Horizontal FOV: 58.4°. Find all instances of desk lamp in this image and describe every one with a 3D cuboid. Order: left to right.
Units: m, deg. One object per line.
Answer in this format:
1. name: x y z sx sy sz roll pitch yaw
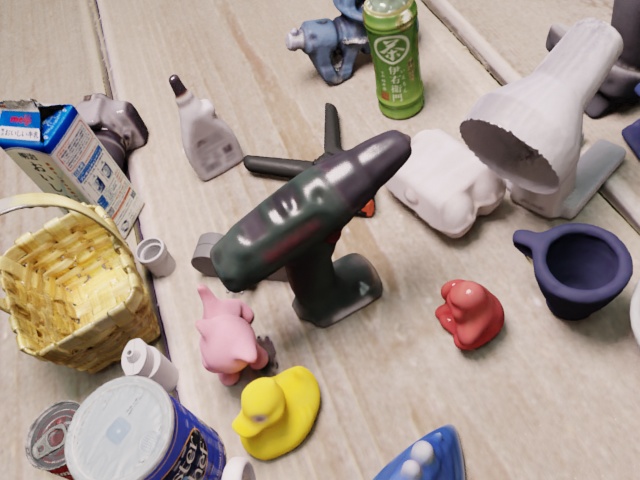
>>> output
1. desk lamp: 0.256 -0.120 0.636 0.117 0.214 0.203 35 71 32

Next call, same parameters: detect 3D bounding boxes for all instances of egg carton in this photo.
1. egg carton: 0.151 -0.073 0.720 0.107 0.069 0.150 -38 55 -12

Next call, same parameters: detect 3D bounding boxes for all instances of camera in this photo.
1. camera: -0.354 -0.149 0.883 0.143 0.101 0.136 -11 54 7

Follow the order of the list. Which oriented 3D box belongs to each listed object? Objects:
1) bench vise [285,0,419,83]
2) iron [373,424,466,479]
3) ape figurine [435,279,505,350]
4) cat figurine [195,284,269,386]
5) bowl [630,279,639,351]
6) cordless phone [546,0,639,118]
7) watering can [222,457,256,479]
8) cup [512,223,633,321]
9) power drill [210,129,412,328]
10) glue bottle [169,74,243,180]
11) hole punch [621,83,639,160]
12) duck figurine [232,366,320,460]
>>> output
1. bench vise: 0.048 -0.347 0.842 0.207 0.220 0.121 -40 56 -14
2. iron: 0.057 0.251 0.475 0.118 0.142 0.258 19 63 25
3. ape figurine: 0.156 0.071 0.605 0.076 0.092 0.078 3 57 17
4. cat figurine: -0.106 0.103 0.634 0.067 0.118 0.127 -27 54 -5
5. bowl: 0.378 0.093 0.543 0.167 0.075 0.167 -7 55 10
6. cordless phone: 0.361 -0.266 0.727 0.094 0.185 0.147 -32 54 -8
7. watering can: -0.079 0.269 0.465 0.101 0.194 0.172 -22 54 -1
8. cup: 0.254 0.038 0.601 0.117 0.095 0.092 28 67 29
9. power drill: 0.006 0.002 0.619 0.230 0.209 0.075 -29 54 -6
10. glue bottle: -0.168 -0.161 0.798 0.078 0.173 0.037 -30 54 -7
11. hole punch: 0.433 -0.143 0.683 0.101 0.091 0.108 -19 54 1
12. duck figurine: -0.049 0.169 0.593 0.077 0.086 0.105 32 69 30
